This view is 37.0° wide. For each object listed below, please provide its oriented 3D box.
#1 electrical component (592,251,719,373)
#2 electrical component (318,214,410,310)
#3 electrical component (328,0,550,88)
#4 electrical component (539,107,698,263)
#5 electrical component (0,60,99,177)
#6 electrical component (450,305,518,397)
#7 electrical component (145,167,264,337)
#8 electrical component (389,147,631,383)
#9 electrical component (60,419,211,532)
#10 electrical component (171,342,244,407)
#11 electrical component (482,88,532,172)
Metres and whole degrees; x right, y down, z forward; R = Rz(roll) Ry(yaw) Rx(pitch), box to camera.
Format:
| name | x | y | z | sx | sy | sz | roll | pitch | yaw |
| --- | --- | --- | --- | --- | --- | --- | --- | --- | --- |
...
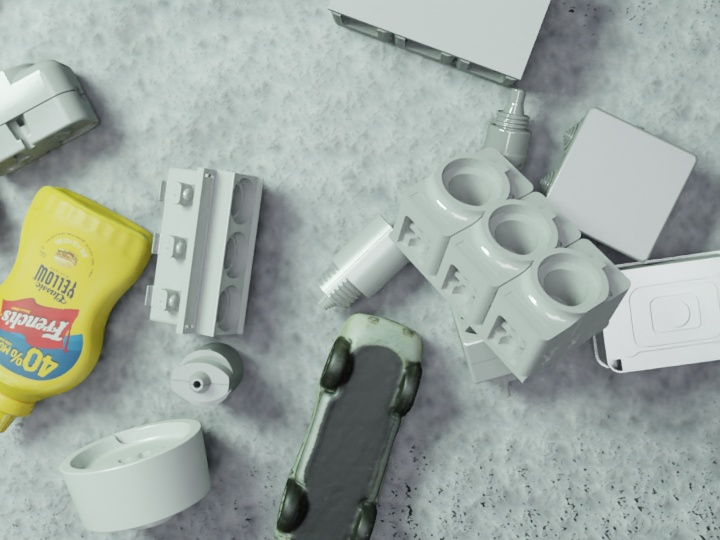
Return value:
| name | x | y | z | sx | sy | sz | roll | pitch | yaw |
| --- | --- | --- | --- | --- | --- | --- | --- | --- | --- |
| electrical component | 0.232 | 0.031 | 0.810 | 0.113 | 0.057 | 0.078 | -8 | 92 | 3 |
| electrical component | 0.000 | 0.000 | 0.826 | 0.081 | 0.043 | 0.043 | -43 | 90 | 4 |
| electrical component | 0.063 | -0.205 | 0.804 | 0.150 | 0.061 | 0.089 | 21 | 93 | 1 |
| electrical component | 0.191 | -0.064 | 0.812 | 0.100 | 0.048 | 0.099 | 26 | 93 | 1 |
| electrical component | -0.259 | -0.119 | 0.827 | 0.095 | 0.053 | 0.059 | -27 | 91 | 3 |
| electrical component | 0.103 | 0.062 | 0.818 | 0.047 | 0.065 | 0.076 | -16 | 121 | 3 |
| electrical component | -0.119 | -0.015 | 0.819 | 0.063 | 0.079 | 0.121 | 9 | 93 | 24 |
| electrical component | 0.105 | -0.010 | 0.764 | 0.089 | 0.061 | 0.150 | -28 | 64 | -28 |
| electrical component | -0.165 | 0.160 | 0.811 | 0.108 | 0.108 | 0.060 | -14 | 98 | 3 |
| electrical component | -0.116 | 0.081 | 0.816 | 0.043 | 0.081 | 0.043 | 0 | 93 | 3 |
| electrical component | 0.114 | -0.107 | 0.816 | 0.035 | 0.035 | 0.061 | 11 | 106 | 2 |
